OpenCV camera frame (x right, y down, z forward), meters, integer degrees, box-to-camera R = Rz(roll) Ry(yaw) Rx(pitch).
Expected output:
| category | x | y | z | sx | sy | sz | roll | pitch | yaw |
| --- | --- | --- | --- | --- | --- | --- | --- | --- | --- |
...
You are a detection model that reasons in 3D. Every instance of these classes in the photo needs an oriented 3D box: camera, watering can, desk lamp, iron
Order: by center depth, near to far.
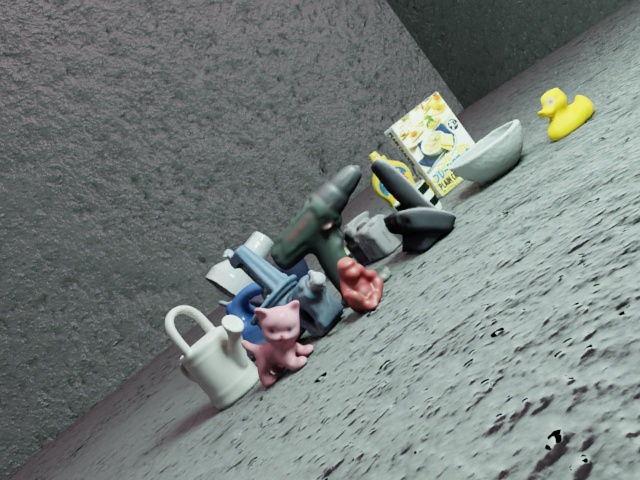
| category | x | y | z | sx | sy | sz | roll | pitch | yaw |
| --- | --- | --- | --- | --- | --- | --- | --- | --- | --- |
| watering can | -0.197 | 0.195 | 1.029 | 0.173 | 0.194 | 0.101 | -37 | 5 | 9 |
| iron | -0.101 | 0.137 | 1.191 | 0.258 | 0.141 | 0.119 | -34 | 6 | 33 |
| camera | 0.130 | -0.026 | 1.292 | 0.137 | 0.101 | 0.143 | -40 | 5 | -25 |
| desk lamp | -0.137 | 0.100 | 1.374 | 0.203 | 0.213 | 0.117 | -39 | 5 | -18 |

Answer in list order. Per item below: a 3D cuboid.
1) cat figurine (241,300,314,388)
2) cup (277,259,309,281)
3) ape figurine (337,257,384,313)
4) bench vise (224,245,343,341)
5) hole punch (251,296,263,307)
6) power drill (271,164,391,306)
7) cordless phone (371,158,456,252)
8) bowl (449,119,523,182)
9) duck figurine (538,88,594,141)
| category | x | y | z | sx | sy | sz | roll | pitch | yaw |
| --- | --- | --- | --- | --- | --- | --- | --- | --- | --- |
| cat figurine | -0.073 | 0.158 | 0.930 | 0.127 | 0.118 | 0.067 | -35 | 6 | 25 |
| cup | -0.064 | 0.095 | 1.608 | 0.091 | 0.095 | 0.118 | -37 | 5 | 4 |
| ape figurine | 0.061 | 0.070 | 0.949 | 0.078 | 0.092 | 0.076 | -39 | 5 | -20 |
| bench vise | -0.069 | 0.079 | 1.036 | 0.207 | 0.220 | 0.122 | -35 | 6 | 29 |
| hole punch | -0.131 | 0.154 | 1.558 | 0.101 | 0.091 | 0.109 | -32 | 7 | 46 |
| power drill | 0.034 | 0.005 | 1.057 | 0.229 | 0.208 | 0.075 | -37 | 5 | 7 |
| cordless phone | 0.153 | -0.073 | 1.068 | 0.094 | 0.185 | 0.147 | -39 | 5 | -15 |
| bowl | 0.353 | -0.168 | 1.174 | 0.167 | 0.075 | 0.167 | -37 | 5 | 4 |
| duck figurine | 0.464 | -0.252 | 1.098 | 0.104 | 0.086 | 0.077 | -38 | 5 | -10 |
